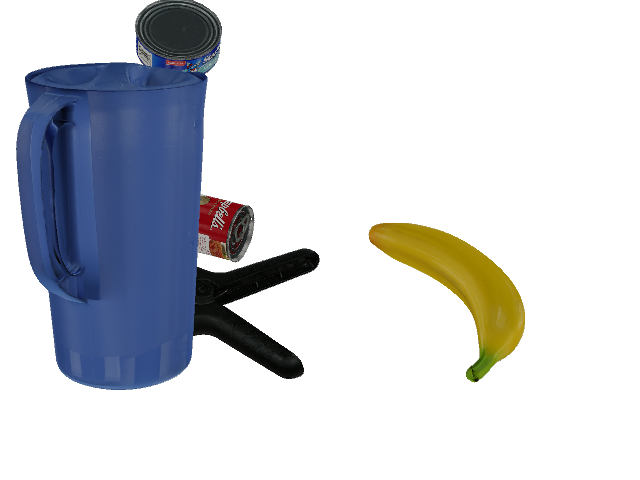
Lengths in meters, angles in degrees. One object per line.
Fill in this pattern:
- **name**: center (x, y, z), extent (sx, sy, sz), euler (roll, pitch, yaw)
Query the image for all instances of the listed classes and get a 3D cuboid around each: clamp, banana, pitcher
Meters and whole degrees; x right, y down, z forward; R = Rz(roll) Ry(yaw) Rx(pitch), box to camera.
- **clamp**: center (-0.103, 0.064, 0.977), extent (0.210, 0.036, 0.164), euler (0, 37, -2)
- **banana**: center (0.102, 0.031, 0.802), extent (0.069, 0.037, 0.198), euler (-9, 32, -17)
- **pitcher**: center (-0.159, -0.011, 0.815), extent (0.149, 0.243, 0.145), euler (-5, 18, -21)

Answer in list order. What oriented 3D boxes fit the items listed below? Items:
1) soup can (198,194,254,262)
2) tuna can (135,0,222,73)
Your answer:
- **soup can**: center (-0.137, -0.019, 1.248), extent (0.102, 0.068, 0.068), euler (15, 5, 18)
- **tuna can**: center (-0.143, -0.202, 1.070), extent (0.086, 0.086, 0.034), euler (0, -35, -9)
